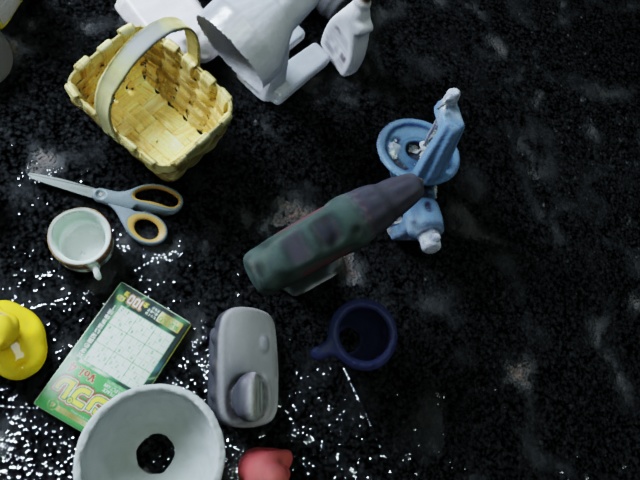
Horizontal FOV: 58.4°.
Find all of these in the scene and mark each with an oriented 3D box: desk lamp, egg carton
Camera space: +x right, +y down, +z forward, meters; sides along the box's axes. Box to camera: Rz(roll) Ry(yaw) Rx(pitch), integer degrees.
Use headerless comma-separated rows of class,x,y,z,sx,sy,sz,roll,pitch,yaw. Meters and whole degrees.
desk lamp,-0.066,-0.282,0.789,0.118,0.213,0.203,44,70,2
egg carton,-0.218,-0.314,0.837,0.107,0.069,0.150,-38,86,-20

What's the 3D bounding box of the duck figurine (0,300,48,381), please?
duck figurine,-0.370,0.114,0.671,0.078,0.086,0.104,-31,84,-19

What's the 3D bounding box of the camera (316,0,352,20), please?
camera,-0.013,-0.412,0.898,0.143,0.100,0.137,-38,86,-20

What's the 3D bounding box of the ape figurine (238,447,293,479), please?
ape figurine,-0.062,0.287,0.695,0.078,0.092,0.076,-39,86,-20

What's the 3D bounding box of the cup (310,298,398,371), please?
cup,0.035,0.135,0.760,0.118,0.095,0.091,-21,80,-18

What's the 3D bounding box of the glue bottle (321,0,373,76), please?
glue bottle,0.049,-0.319,0.849,0.037,0.173,0.078,-29,83,-19

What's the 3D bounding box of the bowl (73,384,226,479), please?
bowl,-0.198,0.257,0.679,0.168,0.074,0.167,4,74,-13

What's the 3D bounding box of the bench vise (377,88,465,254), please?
bench vise,0.158,-0.097,0.788,0.122,0.219,0.207,-21,80,-18

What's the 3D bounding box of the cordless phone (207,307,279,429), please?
cordless phone,-0.084,0.148,0.679,0.094,0.185,0.147,-2,75,-14

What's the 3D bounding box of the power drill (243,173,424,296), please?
power drill,0.007,0.003,0.729,0.230,0.208,0.075,-29,83,-19
